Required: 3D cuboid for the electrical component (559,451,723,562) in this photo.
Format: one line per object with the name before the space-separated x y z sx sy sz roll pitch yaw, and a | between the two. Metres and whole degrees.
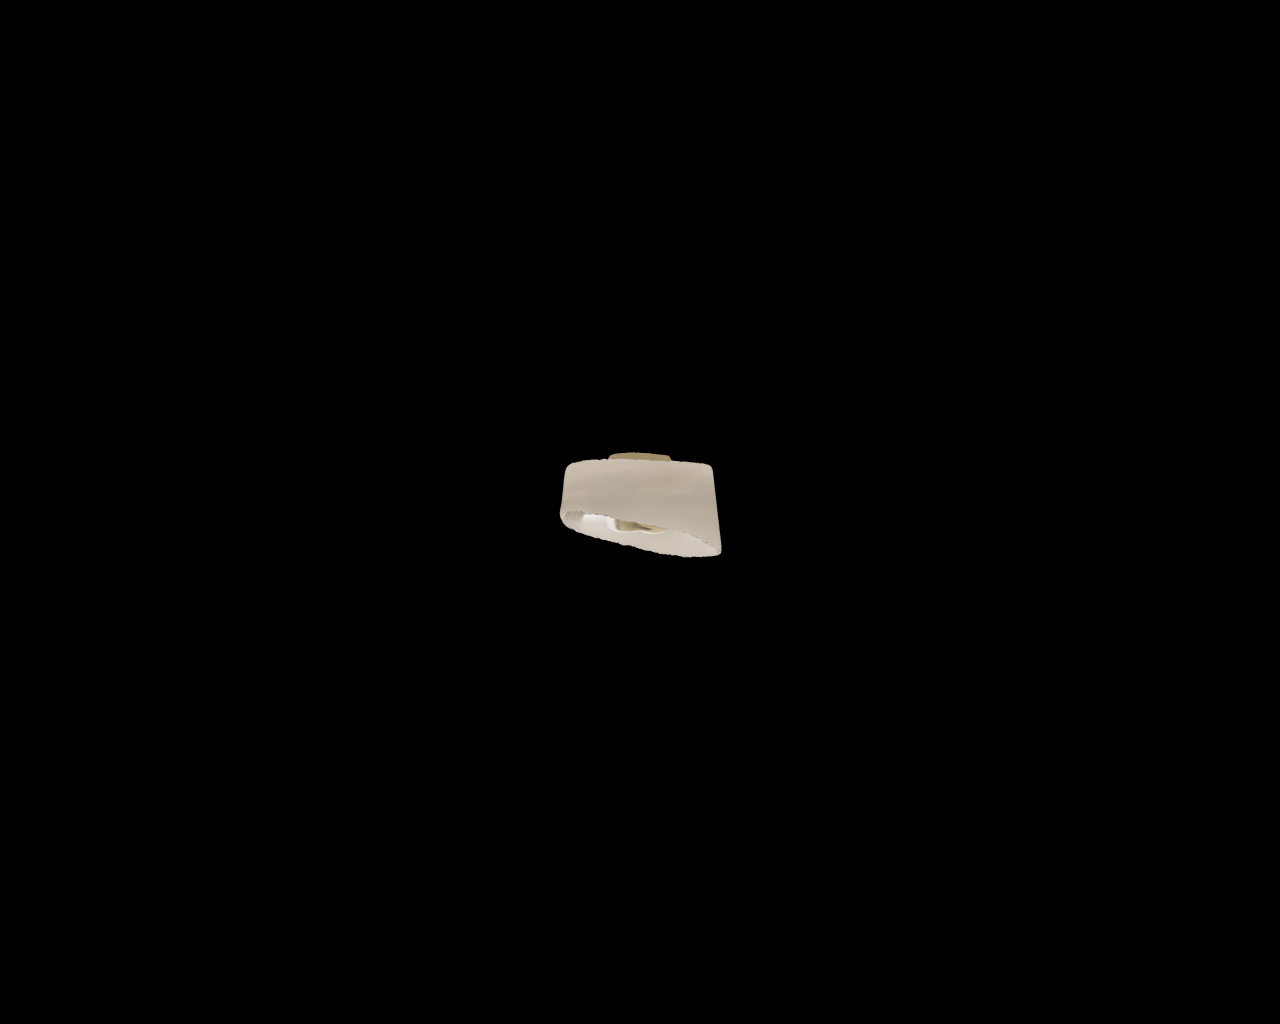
electrical component | 0.001 -0.003 0.650 0.099 0.064 0.099 0 -5 0
